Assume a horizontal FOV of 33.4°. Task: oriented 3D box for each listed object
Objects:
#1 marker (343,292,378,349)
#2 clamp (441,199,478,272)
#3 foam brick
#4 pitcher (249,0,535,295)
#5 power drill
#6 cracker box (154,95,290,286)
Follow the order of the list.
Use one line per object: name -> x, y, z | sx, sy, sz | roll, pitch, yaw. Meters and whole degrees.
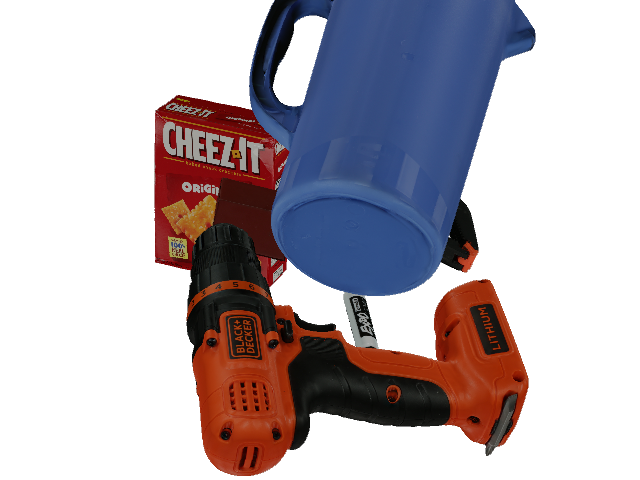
marker -> 0.035, 0.076, 0.876 | 0.020, 0.020, 0.121 | 0, 27, -7
clamp -> 0.091, -0.045, 1.171 | 0.164, 0.210, 0.036 | -15, -37, -28
foam brick -> -0.065, -0.021, 1.036 | 0.078, 0.051, 0.053 | 14, 26, -7
pitcher -> 0.038, -0.088, 0.715 | 0.149, 0.242, 0.145 | -21, -52, 40
power drill -> 0.015, 0.058, 0.629 | 0.187, 0.057, 0.184 | 2, 41, -12
cracker box -> -0.123, -0.059, 1.339 | 0.164, 0.214, 0.072 | 13, 29, 16
